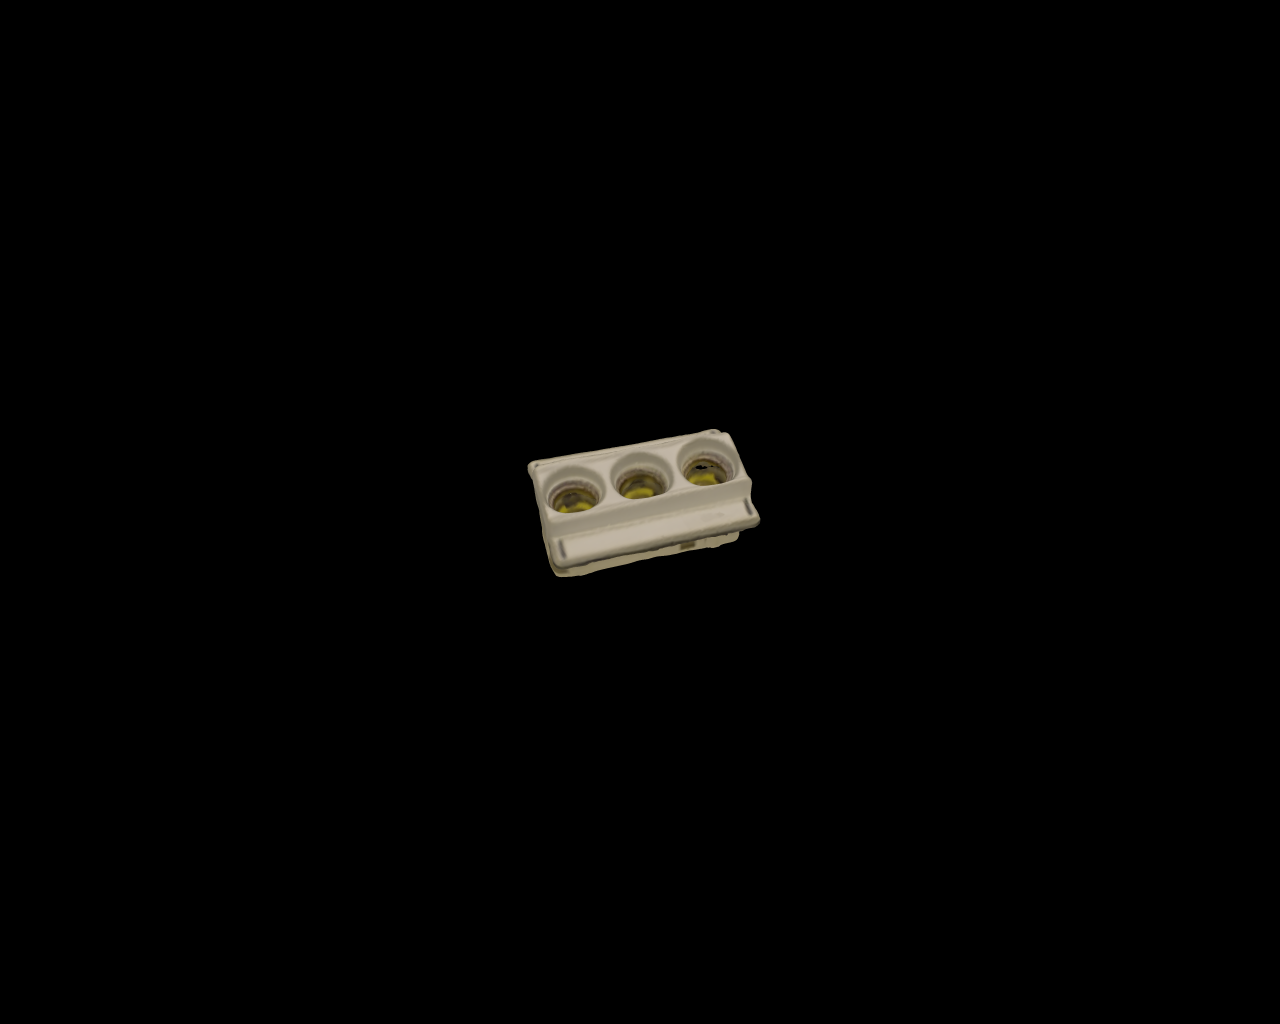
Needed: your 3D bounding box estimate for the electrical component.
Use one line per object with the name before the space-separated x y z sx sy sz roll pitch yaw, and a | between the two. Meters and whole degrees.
electrical component | 0.001 -0.003 0.650 0.121 0.079 0.063 -12 -39 -10
